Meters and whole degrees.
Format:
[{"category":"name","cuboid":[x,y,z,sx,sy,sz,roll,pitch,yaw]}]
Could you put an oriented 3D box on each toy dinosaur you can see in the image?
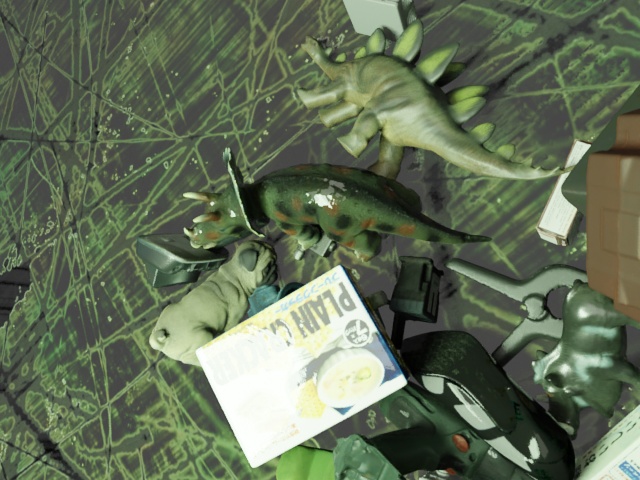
[{"category":"toy dinosaur","cuboid":[0.007,-0.048,0.711,0.405,0.192,0.131,1,80,26]},{"category":"toy dinosaur","cuboid":[0.115,-0.182,0.729,0.198,0.105,0.472,-48,56,12]}]

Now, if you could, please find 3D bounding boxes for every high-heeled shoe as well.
[{"category":"high-heeled shoe","cuboid":[0.193,0.197,0.650,0.086,0.249,0.145,-35,107,-14]}]

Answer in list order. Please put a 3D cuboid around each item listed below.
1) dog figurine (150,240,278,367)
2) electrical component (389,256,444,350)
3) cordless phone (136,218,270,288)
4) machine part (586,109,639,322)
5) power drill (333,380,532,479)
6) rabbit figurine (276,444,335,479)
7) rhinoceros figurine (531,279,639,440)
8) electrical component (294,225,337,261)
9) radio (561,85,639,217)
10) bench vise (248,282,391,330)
[{"category":"dog figurine","cuboid":[-0.158,0.082,0.814,0.121,0.172,0.190,30,104,17]},{"category":"electrical component","cuboid":[0.124,0.085,0.706,0.048,0.074,0.119,3,70,29]},{"category":"cordless phone","cuboid":[-0.178,0.003,0.844,0.184,0.146,0.088,-23,81,25]},{"category":"machine part","cuboid":[0.349,-0.026,0.490,0.201,0.087,0.200,-11,105,-11]},{"category":"power drill","cuboid":[0.133,0.254,0.612,0.232,0.207,0.085,35,122,38]},{"category":"rabbit figurine","cuboid":[0.012,0.359,0.685,0.121,0.159,0.170,0,67,30]},{"category":"rhinoceros figurine","cuboid":[0.295,0.137,0.594,0.112,0.073,0.190,3,111,3]},{"category":"electrical component","cuboid":[-0.002,-0.002,0.824,0.063,0.021,0.094,34,97,27]},{"category":"radio","cuboid":[0.378,-0.100,0.563,0.229,0.131,0.073,-51,19,3]},{"category":"bench vise","cuboid":[0.000,0.146,0.746,0.241,0.128,0.223,-29,69,28]}]
